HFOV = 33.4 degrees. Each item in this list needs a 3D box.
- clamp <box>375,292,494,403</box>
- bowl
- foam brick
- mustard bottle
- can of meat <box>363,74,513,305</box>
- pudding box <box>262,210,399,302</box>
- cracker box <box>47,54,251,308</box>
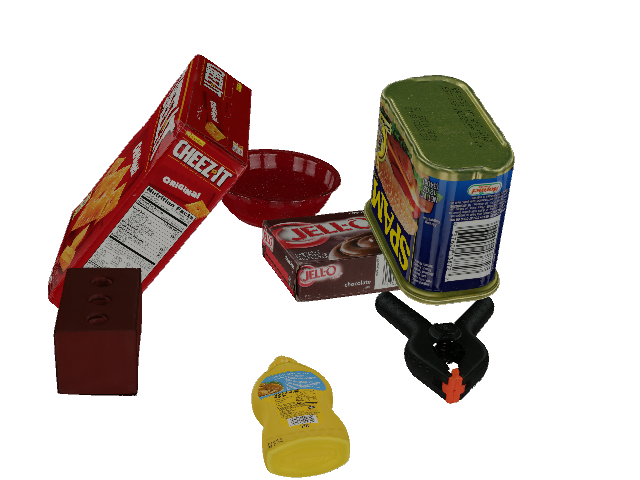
[{"bbox_3d":[0.127,0.095,1.030,0.120,0.039,0.171,-7,31,-7],"label":"clamp"},{"bbox_3d":[-0.058,-0.057,1.295,0.162,0.055,0.162,4,26,-2],"label":"bowl"},{"bbox_3d":[-0.146,0.060,0.710,0.053,0.051,0.078,1,30,-8],"label":"foam brick"},{"bbox_3d":[-0.031,0.194,1.248,0.096,0.058,0.192,-8,29,-9],"label":"mustard bottle"},{"bbox_3d":[0.063,-0.030,0.578,0.057,0.084,0.102,-6,38,-13],"label":"can of meat"},{"bbox_3d":[0.018,0.009,0.856,0.113,0.039,0.090,-5,25,-20],"label":"pudding box"},{"bbox_3d":[-0.152,-0.044,0.955,0.072,0.214,0.164,33,24,-20],"label":"cracker box"}]
